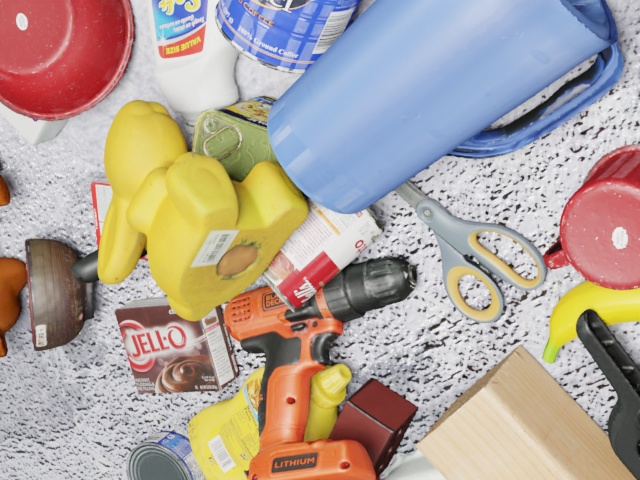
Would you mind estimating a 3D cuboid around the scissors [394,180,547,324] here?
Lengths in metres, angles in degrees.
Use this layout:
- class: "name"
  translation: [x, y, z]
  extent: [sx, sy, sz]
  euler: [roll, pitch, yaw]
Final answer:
- class: "scissors"
  translation: [0.090, -0.004, 0.879]
  extent: [0.202, 0.016, 0.096]
  euler: [30, 120, 19]

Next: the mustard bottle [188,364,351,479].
- class: "mustard bottle"
  translation: [-0.039, 0.166, 0.991]
  extent: [0.192, 0.058, 0.096]
  euler: [-40, 73, 35]

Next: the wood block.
- class: "wood block"
  translation: [0.190, 0.198, 0.849]
  extent: [0.206, 0.090, 0.090]
  euler: [47, 124, 8]

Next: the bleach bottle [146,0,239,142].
- class: "bleach bottle"
  translation: [-0.097, -0.204, 0.890]
  extent: [0.103, 0.068, 0.251]
  euler: [10, 115, 27]

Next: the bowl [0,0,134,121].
- class: "bowl"
  translation: [-0.251, -0.189, 0.952]
  extent: [0.162, 0.055, 0.162]
  euler: [0, 90, 13]

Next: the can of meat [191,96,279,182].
- class: "can of meat"
  translation: [-0.041, -0.080, 0.887]
  extent: [0.102, 0.083, 0.057]
  euler: [21, 117, 22]

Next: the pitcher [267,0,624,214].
- class: "pitcher"
  translation: [0.085, -0.118, 0.765]
  extent: [0.243, 0.144, 0.149]
  euler: [-38, 79, 31]

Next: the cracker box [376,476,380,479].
- class: "cracker box"
  translation: [-0.012, 0.327, 0.972]
  extent: [0.072, 0.163, 0.214]
  euler: [13, 114, 29]

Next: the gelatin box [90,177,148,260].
- class: "gelatin box"
  translation: [-0.174, -0.020, 1.021]
  extent: [0.089, 0.030, 0.073]
  euler: [6, 109, 29]

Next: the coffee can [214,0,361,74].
- class: "coffee can"
  translation: [-0.010, -0.210, 0.797]
  extent: [0.103, 0.102, 0.140]
  euler: [40, 132, 12]

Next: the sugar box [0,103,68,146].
- class: "sugar box"
  translation: [-0.306, -0.185, 1.030]
  extent: [0.176, 0.048, 0.093]
  euler: [43, 123, 6]

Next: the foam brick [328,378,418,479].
- class: "foam brick"
  translation: [0.042, 0.174, 0.950]
  extent: [0.051, 0.052, 0.078]
  euler: [32, 121, 17]

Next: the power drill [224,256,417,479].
- class: "power drill"
  translation: [0.003, 0.113, 0.899]
  extent: [0.185, 0.057, 0.187]
  euler: [-17, 61, 28]

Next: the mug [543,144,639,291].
- class: "mug"
  translation: [0.211, -0.010, 0.765]
  extent: [0.117, 0.081, 0.093]
  euler: [-27, 93, 35]

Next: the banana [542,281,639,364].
- class: "banana"
  translation: [0.253, 0.054, 0.794]
  extent: [0.198, 0.037, 0.069]
  euler: [-6, 123, 34]

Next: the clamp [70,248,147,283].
- class: "clamp"
  translation: [-0.117, -0.025, 0.940]
  extent: [0.210, 0.036, 0.164]
  euler: [9, 68, 21]

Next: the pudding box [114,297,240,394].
- class: "pudding box"
  translation: [-0.140, 0.101, 1.039]
  extent: [0.114, 0.039, 0.090]
  euler: [-8, 103, 33]

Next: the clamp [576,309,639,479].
- class: "clamp"
  translation: [0.246, 0.122, 0.800]
  extent: [0.120, 0.039, 0.171]
  euler: [17, 126, 26]

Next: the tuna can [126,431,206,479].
- class: "tuna can"
  translation: [-0.157, 0.242, 1.104]
  extent: [0.086, 0.033, 0.086]
  euler: [11, 113, 27]

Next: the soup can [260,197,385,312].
- class: "soup can"
  translation: [-0.006, 0.001, 0.879]
  extent: [0.102, 0.068, 0.068]
  euler: [-41, 83, -2]
